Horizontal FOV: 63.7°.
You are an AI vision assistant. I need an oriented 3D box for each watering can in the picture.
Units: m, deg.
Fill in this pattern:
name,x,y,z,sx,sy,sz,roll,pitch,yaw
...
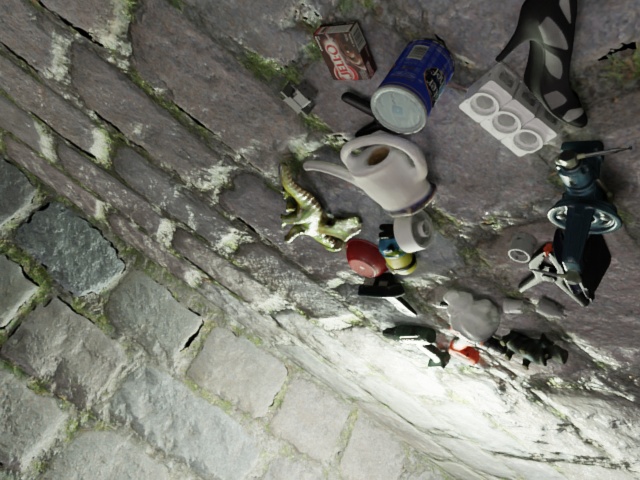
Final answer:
name,x,y,z,sx,sy,sz,roll,pitch,yaw
watering can,0.123,-0.149,1.203,0.221,0.106,0.346,45,152,-26

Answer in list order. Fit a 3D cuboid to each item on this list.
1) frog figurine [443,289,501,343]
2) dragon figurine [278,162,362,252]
name,x,y,z,sx,sy,sz,roll,pitch,yaw
frog figurine,0.430,0.208,1.470,0.136,0.125,0.158,-30,110,23
dragon figurine,0.005,-0.075,1.498,0.243,0.125,0.401,9,151,6
